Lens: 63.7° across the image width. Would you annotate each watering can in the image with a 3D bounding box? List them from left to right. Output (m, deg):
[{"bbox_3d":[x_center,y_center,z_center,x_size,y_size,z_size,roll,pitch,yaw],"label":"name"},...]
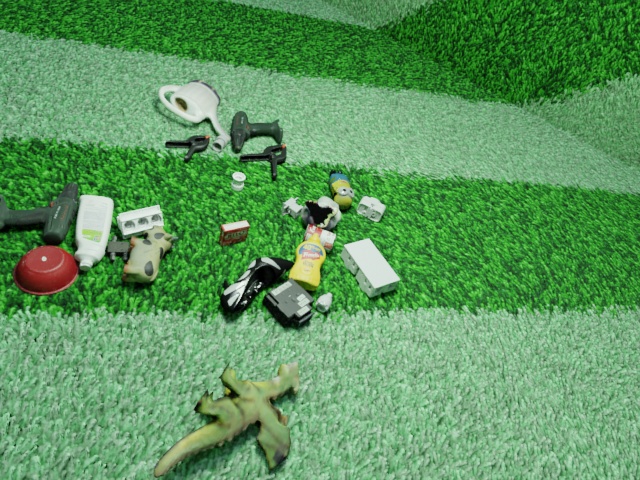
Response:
[{"bbox_3d":[-0.470,-0.525,2.058,0.347,0.102,0.229,31,43,-2],"label":"watering can"}]

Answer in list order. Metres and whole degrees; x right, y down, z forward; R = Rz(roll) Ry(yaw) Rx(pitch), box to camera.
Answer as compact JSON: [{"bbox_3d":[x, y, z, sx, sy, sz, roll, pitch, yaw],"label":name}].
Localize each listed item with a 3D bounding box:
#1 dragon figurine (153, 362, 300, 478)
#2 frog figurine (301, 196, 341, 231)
[{"bbox_3d":[-0.173,0.432,1.208,0.243,0.119,0.419,34,45,3],"label":"dragon figurine"},{"bbox_3d":[0.006,-0.091,1.813,0.137,0.122,0.160,-4,3,5],"label":"frog figurine"}]
